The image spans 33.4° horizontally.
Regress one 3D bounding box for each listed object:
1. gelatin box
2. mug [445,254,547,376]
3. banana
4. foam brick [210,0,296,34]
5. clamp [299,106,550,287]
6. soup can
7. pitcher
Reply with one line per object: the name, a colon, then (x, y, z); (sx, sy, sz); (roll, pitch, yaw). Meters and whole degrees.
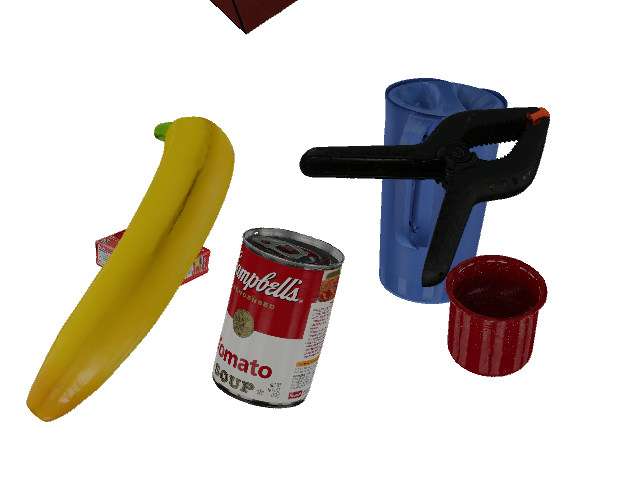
gelatin box: (-0.166, 0.015, 1.051); (0.089, 0.030, 0.073); (25, 32, 30)
mug: (0.159, 0.066, 1.012); (0.093, 0.081, 0.117); (-10, 40, -10)
banana: (-0.081, 0.000, 0.517); (0.037, 0.197, 0.070); (37, -45, -19)
foam brick: (-0.043, -0.198, 0.765); (0.078, 0.053, 0.051); (-37, -31, -10)
clamp: (0.111, -0.049, 0.856); (0.209, 0.036, 0.165); (-22, 52, -21)
soup can: (-0.029, 0.050, 0.704); (0.068, 0.102, 0.068); (13, 16, -4)
pitcher: (0.124, -0.051, 1.202); (0.149, 0.243, 0.145); (-6, 27, -19)
